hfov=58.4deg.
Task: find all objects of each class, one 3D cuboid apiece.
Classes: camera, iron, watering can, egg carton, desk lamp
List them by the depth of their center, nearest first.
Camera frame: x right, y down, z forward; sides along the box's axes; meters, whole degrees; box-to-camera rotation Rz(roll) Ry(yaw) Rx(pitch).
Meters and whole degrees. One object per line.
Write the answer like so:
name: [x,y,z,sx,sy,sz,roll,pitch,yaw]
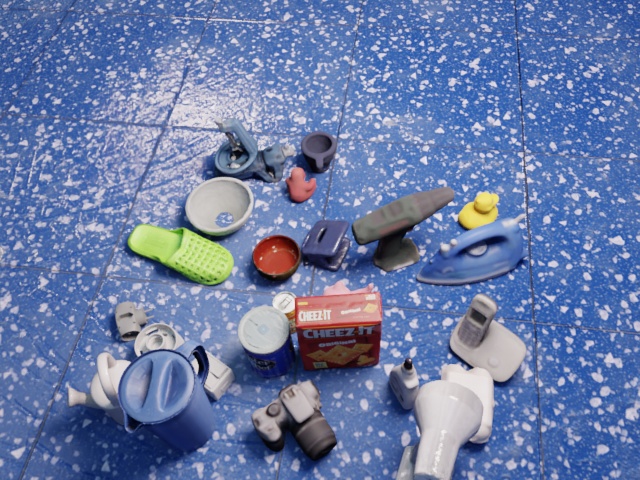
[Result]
desk lamp: [0.204,0.376,1.009,0.117,0.214,0.203,16,59,14]
camera: [-0.042,0.359,1.103,0.143,0.101,0.136,-31,60,-16]
watering can: [-0.398,0.290,1.112,0.173,0.194,0.100,-35,61,-18]
egg carton: [0.288,0.321,1.128,0.107,0.069,0.150,6,57,8]
iron: [0.341,0.017,1.284,0.258,0.141,0.118,-18,57,-9]

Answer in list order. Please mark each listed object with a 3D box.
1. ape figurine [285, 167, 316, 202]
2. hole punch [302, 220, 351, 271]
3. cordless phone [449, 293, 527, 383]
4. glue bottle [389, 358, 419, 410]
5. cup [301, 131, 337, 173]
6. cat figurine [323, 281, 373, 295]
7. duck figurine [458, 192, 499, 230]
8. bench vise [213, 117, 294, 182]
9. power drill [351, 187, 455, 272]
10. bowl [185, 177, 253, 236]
ape figurine: [-0.052,-0.146,1.444,0.077,0.092,0.076,20,60,16]
hole punch: [0.012,0.005,1.340,0.101,0.091,0.109,17,59,14]
cordless phone: [0.343,0.190,1.142,0.147,0.185,0.094,32,64,22]
glue bottle: [0.167,0.267,1.108,0.037,0.173,0.078,-21,58,-10]
cup: [0.000,-0.209,1.481,0.091,0.095,0.117,-4,56,0]
cat figurine: [0.059,0.126,1.241,0.128,0.118,0.067,-16,57,-7]
duck figurine: [0.384,-0.077,1.377,0.105,0.086,0.077,-24,58,-12]
bench vise: [-0.178,-0.239,1.435,0.207,0.220,0.121,-21,58,-10]
power drill: [0.182,-0.022,1.278,0.230,0.208,0.075,-18,57,-8]
bowl: [-0.242,-0.071,1.415,0.167,0.075,0.167,-1,56,2]
